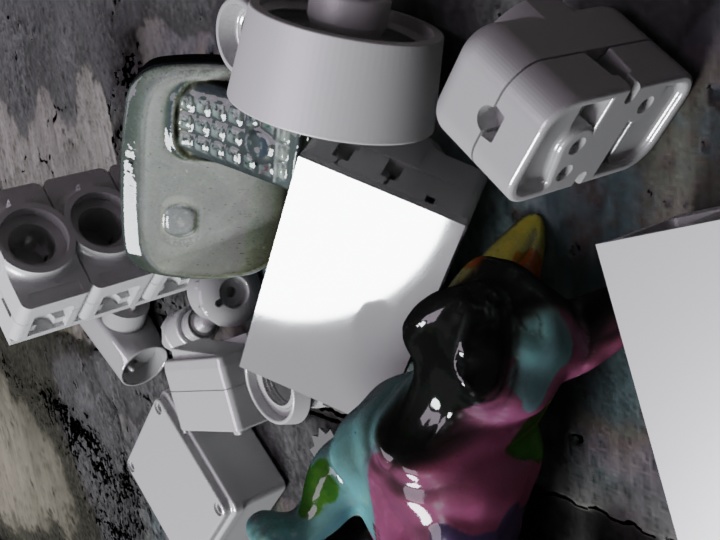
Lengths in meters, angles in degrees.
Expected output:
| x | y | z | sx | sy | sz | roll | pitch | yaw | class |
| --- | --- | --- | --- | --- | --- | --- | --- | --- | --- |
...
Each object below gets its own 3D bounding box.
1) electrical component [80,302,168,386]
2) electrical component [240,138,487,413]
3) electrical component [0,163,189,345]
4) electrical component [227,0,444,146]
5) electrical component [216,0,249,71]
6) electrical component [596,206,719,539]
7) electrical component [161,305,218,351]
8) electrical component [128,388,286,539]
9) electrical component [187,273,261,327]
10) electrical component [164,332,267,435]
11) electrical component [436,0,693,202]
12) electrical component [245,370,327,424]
| x | y | z | sx | sy | sz | roll | pitch | yaw | class |
| --- | --- | --- | --- | --- | --- | --- | --- | --- | --- |
| -0.192 | 0.041 | 0.875 | 0.077 | 0.043 | 0.079 | 46 | 135 | 30 | electrical component |
| 0.000 | 0.000 | 0.585 | 0.089 | 0.061 | 0.150 | 23 | 129 | 4 | electrical component |
| -0.188 | -0.020 | 0.758 | 0.089 | 0.150 | 0.061 | 60 | 142 | 15 | electrical component |
| -0.009 | -0.109 | 0.540 | 0.108 | 0.108 | 0.060 | 33 | 122 | 40 | electrical component |
| -0.048 | -0.136 | 0.615 | 0.045 | 0.055 | 0.045 | 23 | 121 | 45 | electrical component |
| 0.175 | 0.064 | 0.416 | 0.105 | 0.060 | 0.186 | -13 | 94 | 52 | electrical component |
| -0.121 | 0.042 | 0.796 | 0.061 | 0.035 | 0.035 | -27 | 83 | 50 | electrical component |
| -0.119 | 0.155 | 0.820 | 0.108 | 0.056 | 0.108 | 54 | 139 | 22 | electrical component |
| -0.101 | 0.015 | 0.753 | 0.062 | 0.048 | 0.048 | 1 | 105 | 58 | electrical component |
| -0.091 | 0.075 | 0.749 | 0.096 | 0.062 | 0.061 | -10 | 97 | 52 | electrical component |
| 0.082 | -0.073 | 0.447 | 0.059 | 0.095 | 0.053 | 51 | 138 | 26 | electrical component |
| -0.035 | 0.064 | 0.679 | 0.078 | 0.057 | 0.058 | -21 | 88 | 52 | electrical component |
